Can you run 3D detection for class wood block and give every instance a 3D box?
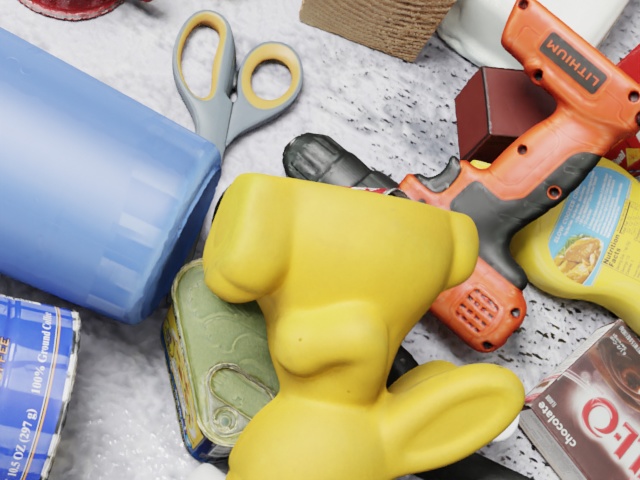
[{"bbox_3d":[0.061,-0.242,0.739,0.090,0.091,0.206,19,67,-8],"label":"wood block"}]

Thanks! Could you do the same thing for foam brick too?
[{"bbox_3d":[0.137,-0.081,0.720,0.078,0.053,0.051,4,69,-15],"label":"foam brick"}]

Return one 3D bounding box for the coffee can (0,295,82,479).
[{"bbox_3d":[-0.202,0.069,0.533,0.140,0.103,0.103,15,67,-20],"label":"coffee can"}]

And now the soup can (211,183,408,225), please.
[{"bbox_3d":[-0.004,0.001,0.619,0.102,0.068,0.068,5,63,26],"label":"soup can"}]

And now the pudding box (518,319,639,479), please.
[{"bbox_3d":[0.187,0.121,0.665,0.090,0.039,0.113,-37,83,-24],"label":"pudding box"}]

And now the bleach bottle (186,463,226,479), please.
[{"bbox_3d":[-0.130,0.173,0.549,0.250,0.068,0.102,-19,76,-23],"label":"bleach bottle"}]

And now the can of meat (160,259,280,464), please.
[{"bbox_3d":[-0.053,0.070,0.594,0.057,0.084,0.102,-8,72,-18],"label":"can of meat"}]

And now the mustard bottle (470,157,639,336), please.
[{"bbox_3d":[0.181,-0.003,0.699,0.191,0.058,0.096,26,78,-5],"label":"mustard bottle"}]

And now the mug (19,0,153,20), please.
[{"bbox_3d":[-0.147,-0.192,0.668,0.117,0.082,0.093,35,65,0],"label":"mug"}]

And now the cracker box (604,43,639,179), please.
[{"bbox_3d":[0.297,-0.117,0.716,0.213,0.164,0.072,-18,78,-20],"label":"cracker box"}]

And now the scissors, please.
[{"bbox_3d":[-0.053,-0.055,0.679,0.096,0.016,0.202,0,70,-15],"label":"scissors"}]

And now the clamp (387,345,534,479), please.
[{"bbox_3d":[0.043,0.118,0.591,0.165,0.036,0.210,-33,69,21],"label":"clamp"}]

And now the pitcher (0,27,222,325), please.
[{"bbox_3d":[-0.178,-0.057,0.578,0.243,0.145,0.149,25,73,-1],"label":"pitcher"}]

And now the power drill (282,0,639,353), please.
[{"bbox_3d":[0.091,-0.053,0.650,0.184,0.057,0.188,41,103,9],"label":"power drill"}]
